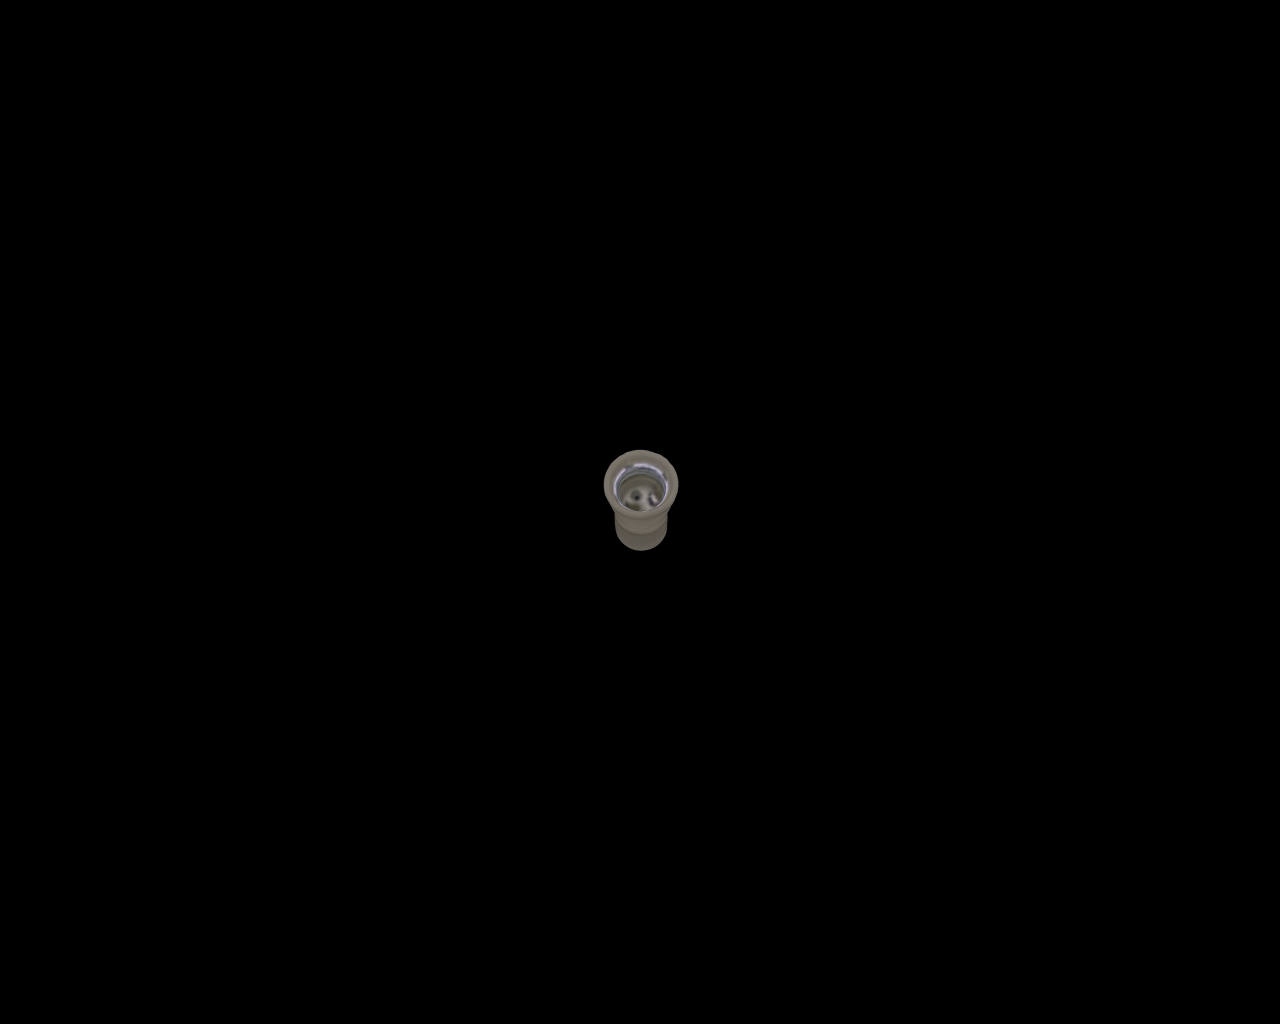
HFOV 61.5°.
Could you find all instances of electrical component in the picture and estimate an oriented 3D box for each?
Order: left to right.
[{"bbox_3d":[0.001,-0.003,0.650,0.044,0.044,0.065,0,-28,0],"label":"electrical component"}]
